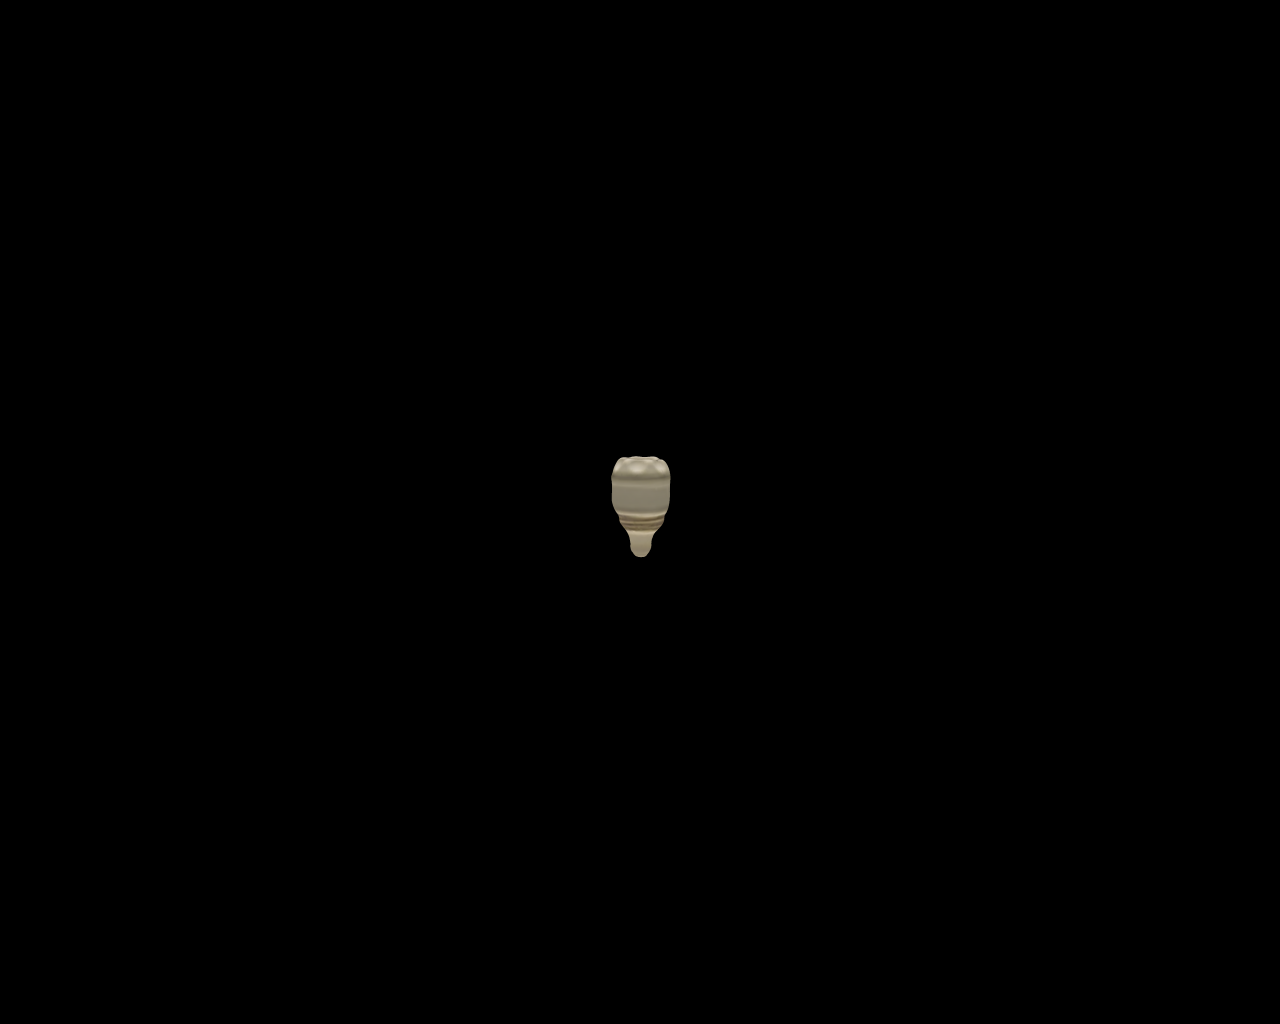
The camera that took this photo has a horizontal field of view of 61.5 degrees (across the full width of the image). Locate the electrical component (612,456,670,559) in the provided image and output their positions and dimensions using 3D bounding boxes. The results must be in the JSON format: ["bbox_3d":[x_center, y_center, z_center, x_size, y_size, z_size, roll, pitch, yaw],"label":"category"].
[{"bbox_3d":[0.001,-0.003,0.650,0.035,0.061,0.035,0,7,0],"label":"electrical component"}]
